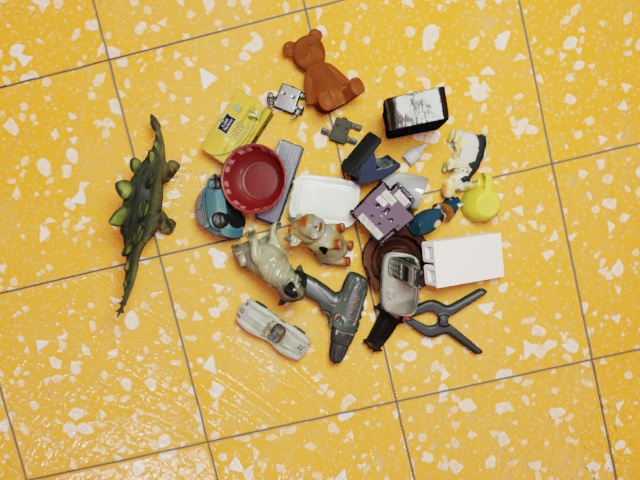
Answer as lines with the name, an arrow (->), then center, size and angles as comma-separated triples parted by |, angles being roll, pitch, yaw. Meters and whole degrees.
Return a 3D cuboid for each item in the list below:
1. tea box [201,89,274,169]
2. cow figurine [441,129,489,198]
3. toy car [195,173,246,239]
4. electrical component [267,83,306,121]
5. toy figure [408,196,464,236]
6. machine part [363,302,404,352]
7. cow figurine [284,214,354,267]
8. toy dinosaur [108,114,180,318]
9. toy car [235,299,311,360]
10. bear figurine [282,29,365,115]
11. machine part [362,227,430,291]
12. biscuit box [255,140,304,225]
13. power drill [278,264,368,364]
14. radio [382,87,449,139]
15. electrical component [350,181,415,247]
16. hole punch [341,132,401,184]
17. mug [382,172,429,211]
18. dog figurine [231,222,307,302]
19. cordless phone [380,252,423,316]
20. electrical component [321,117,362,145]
tea box -> -0.198, -0.262, 1.297 | 0.098, 0.068, 0.169 | 32, 96, -2
cow figurine -> 0.345, -0.177, 1.287 | 0.098, 0.068, 0.167 | 10, 96, -5
toy car -> -0.252, -0.074, 1.300 | 0.103, 0.109, 0.161 | -15, 85, 21
electrical component -> -0.078, -0.334, 1.297 | 0.102, 0.045, 0.078 | 28, 96, -1
toy figure -> 0.279, -0.060, 1.288 | 0.154, 0.057, 0.064 | -27, 67, -27
machine part -> 0.157, 0.210, 1.331 | 0.084, 0.039, 0.138 | 28, 99, 18
cow figurine -> -0.003, -0.004, 1.258 | 0.127, 0.194, 0.085 | -2, 65, 19
toy dinosaur -> -0.418, -0.061, 1.257 | 0.105, 0.198, 0.470 | 6, 93, 5
toy car -> -0.117, 0.222, 1.340 | 0.202, 0.056, 0.073 | 33, 95, -1
bear figurine -> 0.004, -0.398, 1.252 | 0.120, 0.132, 0.195 | -26, 99, -12
machine part -> 0.189, 0.052, 1.315 | 0.179, 0.056, 0.179 | 0, 95, 1
biscuit box -> -0.099, -0.138, 1.307 | 0.063, 0.059, 0.202 | 19, 95, 1
power drill -> 0.004, 0.168, 1.320 | 0.207, 0.086, 0.232 | 25, 94, 4
radio -> 0.209, -0.279, 1.202 | 0.131, 0.229, 0.073 | -9, 94, 8
electrical component -> 0.152, -0.069, 1.241 | 0.134, 0.058, 0.115 | -41, 97, 9
hole punch -> 0.118, -0.179, 1.266 | 0.092, 0.142, 0.116 | 40, 100, -23
mug -> 0.194, -0.115, 1.295 | 0.107, 0.081, 0.109 | 22, 106, 9
dog figurine -> -0.119, 0.077, 1.273 | 0.121, 0.172, 0.190 | -21, 79, -26
cordless phone -> 0.195, 0.107, 1.201 | 0.089, 0.184, 0.146 | 3, 96, -5
electrical component -> 0.051, -0.268, 1.310 | 0.094, 0.021, 0.063 | 18, 95, 1
